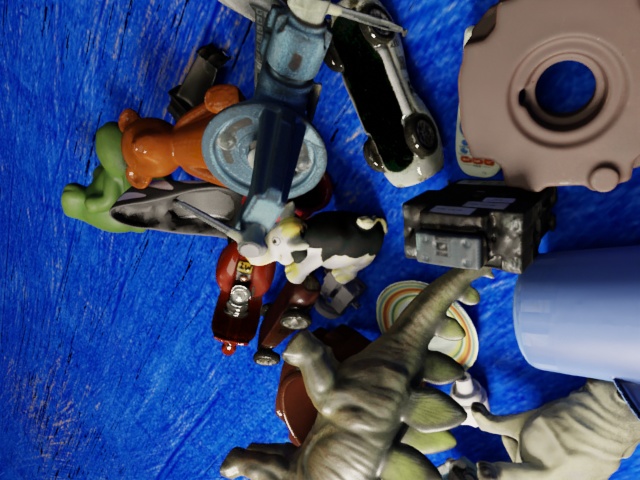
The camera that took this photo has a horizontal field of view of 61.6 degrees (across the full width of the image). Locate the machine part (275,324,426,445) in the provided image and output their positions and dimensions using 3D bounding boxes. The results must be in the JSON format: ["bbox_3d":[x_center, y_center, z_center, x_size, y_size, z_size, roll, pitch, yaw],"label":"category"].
[{"bbox_3d":[0.040,0.229,0.713,0.201,0.087,0.201,32,130,24],"label":"machine part"}]

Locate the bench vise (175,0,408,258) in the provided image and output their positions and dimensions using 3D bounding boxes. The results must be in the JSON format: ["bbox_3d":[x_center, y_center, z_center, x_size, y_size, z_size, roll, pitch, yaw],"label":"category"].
[{"bbox_3d":[-0.038,-0.096,0.483,0.129,0.241,0.223,24,137,-21],"label":"bench vise"}]

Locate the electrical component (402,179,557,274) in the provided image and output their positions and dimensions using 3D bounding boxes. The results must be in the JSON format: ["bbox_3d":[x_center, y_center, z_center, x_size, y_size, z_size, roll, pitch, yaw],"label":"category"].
[{"bbox_3d":[0.143,-0.015,0.497,0.115,0.134,0.058,6,113,39],"label":"electrical component"}]

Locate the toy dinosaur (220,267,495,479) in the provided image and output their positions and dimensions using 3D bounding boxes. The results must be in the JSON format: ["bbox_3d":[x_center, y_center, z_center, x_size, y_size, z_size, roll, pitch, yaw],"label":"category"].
[{"bbox_3d":[0.046,0.181,0.572,0.199,0.105,0.471,32,96,18],"label":"toy dinosaur"}]

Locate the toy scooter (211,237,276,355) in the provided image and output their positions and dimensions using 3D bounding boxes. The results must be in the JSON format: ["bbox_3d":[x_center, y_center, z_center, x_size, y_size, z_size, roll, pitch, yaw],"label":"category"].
[{"bbox_3d":[-0.107,0.076,0.715,0.075,0.135,0.183,13,150,-5],"label":"toy scooter"}]

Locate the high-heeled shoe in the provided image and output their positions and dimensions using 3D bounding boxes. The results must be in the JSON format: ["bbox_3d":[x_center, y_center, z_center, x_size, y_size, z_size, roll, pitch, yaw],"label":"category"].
[{"bbox_3d":[-0.161,-0.031,0.724,0.249,0.145,0.086,20,122,32],"label":"high-heeled shoe"}]

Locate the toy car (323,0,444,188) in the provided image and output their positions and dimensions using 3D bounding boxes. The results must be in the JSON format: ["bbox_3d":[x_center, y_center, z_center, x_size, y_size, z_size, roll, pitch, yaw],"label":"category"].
[{"bbox_3d":[0.064,-0.152,0.553,0.073,0.056,0.201,-19,96,48],"label":"toy car"}]

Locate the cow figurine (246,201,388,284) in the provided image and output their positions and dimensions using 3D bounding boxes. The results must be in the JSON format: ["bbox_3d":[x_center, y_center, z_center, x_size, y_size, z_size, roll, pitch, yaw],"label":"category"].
[{"bbox_3d":[-0.001,0.000,0.601,0.098,0.167,0.068,-38,60,38],"label":"cow figurine"}]

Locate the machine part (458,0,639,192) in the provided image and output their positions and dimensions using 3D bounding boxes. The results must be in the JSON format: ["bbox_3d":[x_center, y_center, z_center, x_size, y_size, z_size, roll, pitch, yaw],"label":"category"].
[{"bbox_3d":[0.197,-0.122,0.433,0.180,0.056,0.179,11,118,20],"label":"machine part"}]

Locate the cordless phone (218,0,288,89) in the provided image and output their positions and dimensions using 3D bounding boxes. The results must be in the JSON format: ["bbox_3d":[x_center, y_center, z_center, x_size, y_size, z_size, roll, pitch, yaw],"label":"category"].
[{"bbox_3d":[-0.074,-0.230,0.617,0.147,0.089,0.184,34,140,22],"label":"cordless phone"}]

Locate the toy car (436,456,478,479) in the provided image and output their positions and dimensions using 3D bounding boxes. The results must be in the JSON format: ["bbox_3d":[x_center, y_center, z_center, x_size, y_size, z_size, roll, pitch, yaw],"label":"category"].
[{"bbox_3d":[0.199,0.323,0.626,0.162,0.103,0.109,55,136,24],"label":"toy car"}]

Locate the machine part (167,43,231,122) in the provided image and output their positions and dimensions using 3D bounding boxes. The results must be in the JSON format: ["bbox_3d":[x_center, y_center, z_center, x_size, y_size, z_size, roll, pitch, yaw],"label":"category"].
[{"bbox_3d":[-0.165,-0.201,0.724,0.084,0.039,0.139,55,134,12],"label":"machine part"}]

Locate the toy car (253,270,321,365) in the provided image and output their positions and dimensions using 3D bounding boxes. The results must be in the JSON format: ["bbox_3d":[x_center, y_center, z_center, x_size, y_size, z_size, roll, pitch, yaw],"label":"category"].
[{"bbox_3d":[-0.045,0.102,0.719,0.053,0.089,0.202,12,144,-15],"label":"toy car"}]

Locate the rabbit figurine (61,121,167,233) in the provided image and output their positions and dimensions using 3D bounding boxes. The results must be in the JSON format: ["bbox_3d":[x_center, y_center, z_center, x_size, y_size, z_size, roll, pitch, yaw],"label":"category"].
[{"bbox_3d":[-0.314,-0.093,0.834,0.159,0.121,0.170,34,130,14],"label":"rabbit figurine"}]

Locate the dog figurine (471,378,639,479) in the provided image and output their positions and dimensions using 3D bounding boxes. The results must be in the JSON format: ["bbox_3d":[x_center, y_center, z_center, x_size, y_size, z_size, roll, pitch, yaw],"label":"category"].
[{"bbox_3d":[0.272,0.209,0.533,0.191,0.121,0.172,-28,125,26],"label":"dog figurine"}]

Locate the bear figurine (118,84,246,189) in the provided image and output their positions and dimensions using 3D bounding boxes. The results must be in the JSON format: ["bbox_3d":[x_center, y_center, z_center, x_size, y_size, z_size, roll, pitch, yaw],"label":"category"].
[{"bbox_3d":[-0.175,-0.123,0.673,0.196,0.132,0.120,-1,96,6],"label":"bear figurine"}]
